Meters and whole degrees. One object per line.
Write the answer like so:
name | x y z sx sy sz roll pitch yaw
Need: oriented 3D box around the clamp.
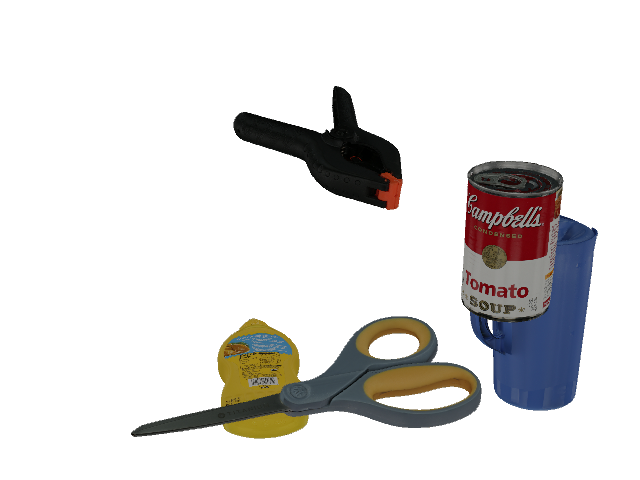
clamp | 0.004 -0.079 0.919 0.120 0.039 0.172 -18 40 -18

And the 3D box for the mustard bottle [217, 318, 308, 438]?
mustard bottle | -0.071 0.149 1.243 0.096 0.058 0.191 -4 29 -6

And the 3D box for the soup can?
soup can | 0.139 0.000 0.783 0.068 0.102 0.068 0 24 0

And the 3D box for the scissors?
scissors | -0.007 0.080 0.633 0.201 0.016 0.096 0 35 -3

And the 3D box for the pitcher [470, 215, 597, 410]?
pitcher | 0.274 0.094 1.383 0.149 0.243 0.144 5 19 16
